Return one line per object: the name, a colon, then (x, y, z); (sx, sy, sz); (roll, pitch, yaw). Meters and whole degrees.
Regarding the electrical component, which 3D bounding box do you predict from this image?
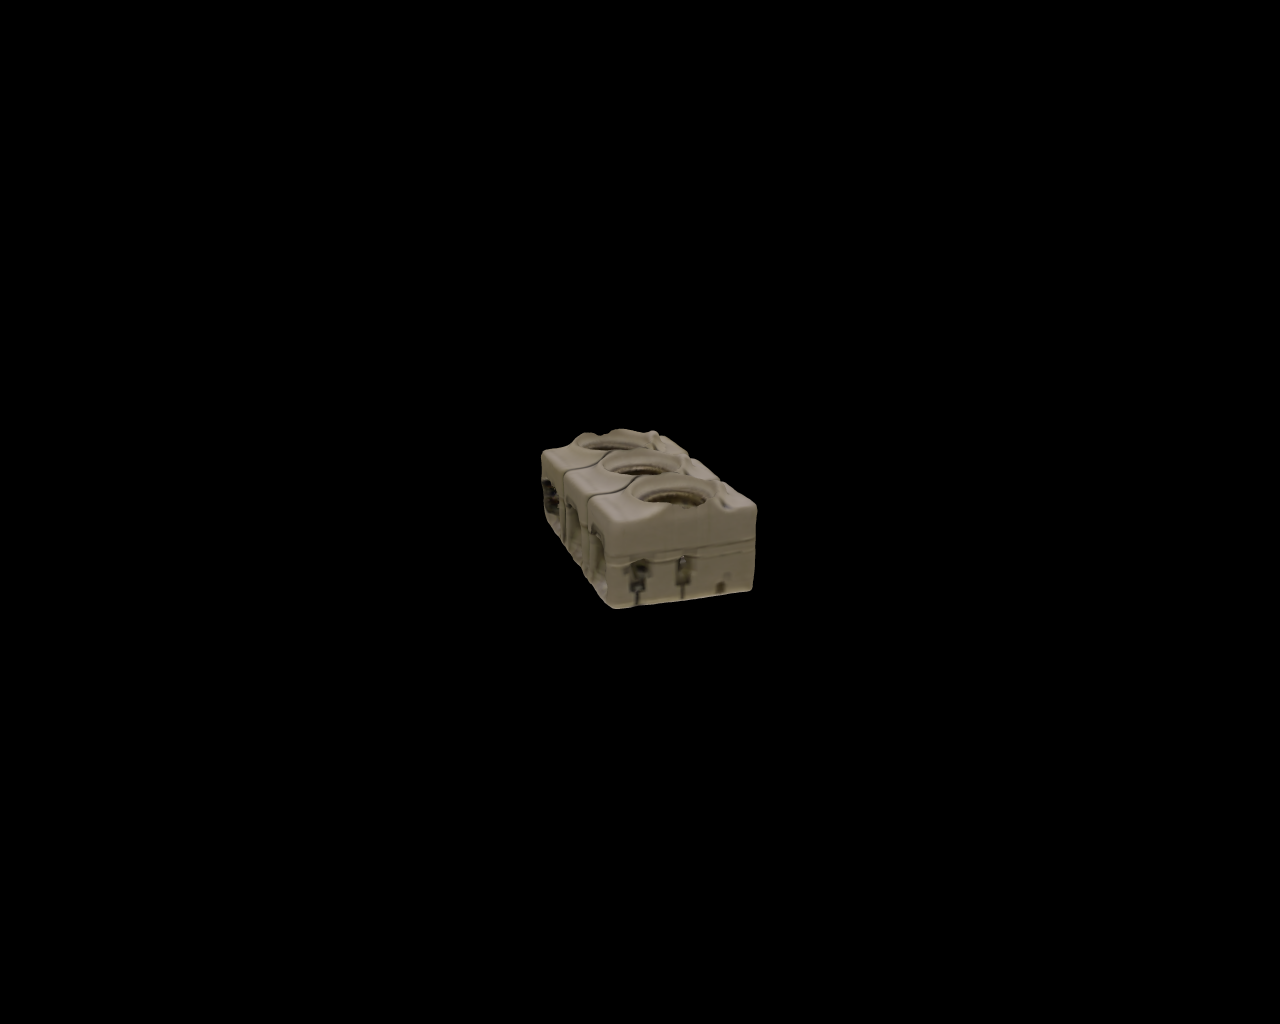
electrical component: (0.001, -0.003, 0.650); (0.090, 0.061, 0.150); (-7, 22, -18)
